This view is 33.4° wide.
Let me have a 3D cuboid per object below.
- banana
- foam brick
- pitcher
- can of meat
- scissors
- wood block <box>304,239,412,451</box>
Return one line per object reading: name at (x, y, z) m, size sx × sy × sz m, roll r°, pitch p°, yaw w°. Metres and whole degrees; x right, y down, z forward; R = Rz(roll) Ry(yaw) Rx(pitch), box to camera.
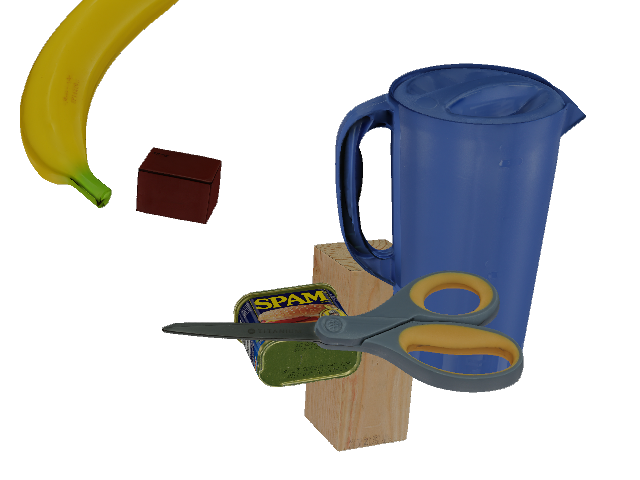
banana at (-0.129, -0.101, 0.623) m, size 0.069 × 0.197 × 0.037 m, roll 17°, pitch -33°, yaw -6°
foam brick at (-0.146, -0.057, 1.108) m, size 0.078 × 0.051 × 0.053 m, roll 11°, pitch 31°, yaw 4°
pitcher at (0.105, -0.009, 0.845) m, size 0.149 × 0.243 × 0.144 m, roll 20°, pitch 33°, yaw 33°
can of meat at (-0.020, 0.087, 0.975) m, size 0.102 × 0.057 × 0.084 m, roll -7°, pitch 28°, yaw -16°
scissors at (0.019, 0.041, 0.620) m, size 0.202 × 0.016 × 0.096 m, roll 12°, pitch 41°, yaw 11°
wood block at (0.045, 0.112, 1.164) m, size 0.090 × 0.206 × 0.091 m, roll -5°, pitch 19°, yaw -24°
